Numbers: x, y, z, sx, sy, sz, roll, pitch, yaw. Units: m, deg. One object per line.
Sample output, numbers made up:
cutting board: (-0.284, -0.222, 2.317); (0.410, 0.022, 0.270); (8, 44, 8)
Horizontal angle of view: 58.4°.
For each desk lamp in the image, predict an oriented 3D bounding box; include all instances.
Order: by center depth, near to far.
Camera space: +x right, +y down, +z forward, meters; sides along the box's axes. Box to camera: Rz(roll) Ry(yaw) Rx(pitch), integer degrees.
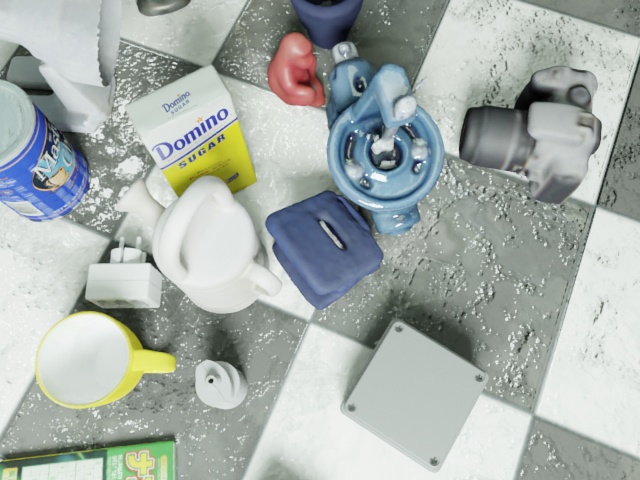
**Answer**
desk lamp: (-0.296, -0.207, 0.622); (0.203, 0.213, 0.118); (2, 71, 3)

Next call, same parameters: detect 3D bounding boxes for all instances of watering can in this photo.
watering can: (-0.117, 0.001, 0.556); (0.172, 0.194, 0.101); (9, 71, 5)

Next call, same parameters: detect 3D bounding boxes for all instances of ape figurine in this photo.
ape figurine: (-0.027, -0.207, 0.679); (0.076, 0.092, 0.078); (17, 72, 8)

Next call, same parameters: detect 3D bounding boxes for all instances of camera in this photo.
camera: (0.232, -0.128, 0.640); (0.136, 0.101, 0.143); (10, 72, 5)

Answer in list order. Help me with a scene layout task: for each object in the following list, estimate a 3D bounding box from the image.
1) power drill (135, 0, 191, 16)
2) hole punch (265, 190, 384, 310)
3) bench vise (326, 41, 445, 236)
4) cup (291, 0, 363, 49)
power drill: (-0.219, -0.376, 0.681); (0.075, 0.208, 0.229); (-19, 71, -4)
hole punch: (0.006, 0.002, 0.607); (0.101, 0.091, 0.108); (-36, 74, -10)
bench vise: (0.045, -0.123, 0.580); (0.121, 0.220, 0.207); (-34, 73, -9)
cup: (0.016, -0.294, 0.706); (0.091, 0.095, 0.118); (30, 75, 11)
